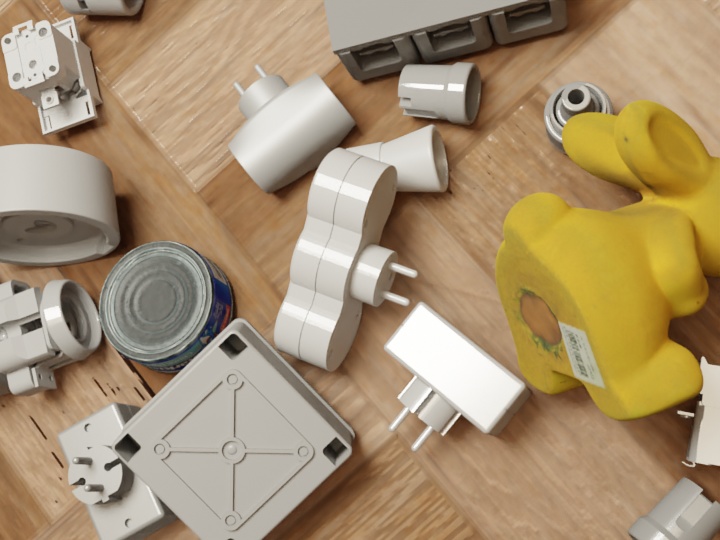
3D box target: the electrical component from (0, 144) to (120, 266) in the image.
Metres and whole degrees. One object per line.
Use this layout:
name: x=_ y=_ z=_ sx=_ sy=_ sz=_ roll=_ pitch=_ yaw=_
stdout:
electrical component: x=-0.218 y=-0.048 z=0.729 sx=0.108 sy=0.108 sz=0.060 roll=-9 pitch=71 yaw=12

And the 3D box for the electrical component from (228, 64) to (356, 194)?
electrical component: x=-0.056 y=-0.105 z=0.730 sx=0.077 sy=0.044 sz=0.079 roll=-39 pitch=73 yaw=4

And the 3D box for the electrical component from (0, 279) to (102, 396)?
electrical component: x=-0.215 y=0.040 z=0.734 sx=0.057 sy=0.058 sz=0.078 roll=-20 pitch=75 yaw=12

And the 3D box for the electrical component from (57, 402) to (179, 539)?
electrical component: x=-0.162 y=0.132 z=0.693 sx=0.047 sy=0.076 sz=0.083 roll=-30 pitch=74 yaw=7

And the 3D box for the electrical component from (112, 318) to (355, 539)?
electrical component: x=-0.077 y=0.106 z=0.670 sx=0.109 sy=0.056 sz=0.108 roll=-44 pitch=94 yaw=2

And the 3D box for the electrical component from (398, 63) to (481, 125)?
electrical component: x=0.053 y=-0.117 z=0.709 sx=0.046 sy=0.040 sz=0.040 roll=7 pitch=81 yaw=21

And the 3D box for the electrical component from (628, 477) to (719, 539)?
electrical component: x=0.185 y=0.149 z=0.623 sx=0.040 sy=0.040 sz=0.046 roll=42 pitch=85 yaw=18

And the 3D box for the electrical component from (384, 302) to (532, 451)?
electrical component: x=0.049 y=0.077 z=0.666 sx=0.083 sy=0.047 sz=0.075 roll=39 pitch=90 yaw=18

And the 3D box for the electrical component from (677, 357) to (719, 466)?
electrical component: x=0.216 y=0.086 z=0.626 sx=0.081 sy=0.042 sz=0.063 roll=10 pitch=83 yaw=16

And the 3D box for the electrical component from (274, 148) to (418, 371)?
electrical component: x=0.000 y=0.000 z=0.674 sx=0.074 sy=0.052 sz=0.138 roll=20 pitch=106 yaw=17

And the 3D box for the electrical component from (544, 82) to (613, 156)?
electrical component: x=0.136 y=-0.097 z=0.671 sx=0.043 sy=0.062 sz=0.043 roll=-3 pitch=78 yaw=13

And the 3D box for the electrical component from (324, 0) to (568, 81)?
electrical component: x=0.054 y=-0.190 z=0.710 sx=0.150 sy=0.062 sz=0.089 roll=-12 pitch=76 yaw=11

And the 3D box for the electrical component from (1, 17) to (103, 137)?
electrical component: x=-0.221 y=-0.143 z=0.768 sx=0.042 sy=0.064 sz=0.081 roll=-18 pitch=75 yaw=9

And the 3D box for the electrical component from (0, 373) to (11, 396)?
electrical component: x=-0.326 y=0.062 z=0.755 sx=0.150 sy=0.062 sz=0.089 roll=-19 pitch=75 yaw=10

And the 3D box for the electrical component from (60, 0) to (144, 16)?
electrical component: x=-0.186 y=-0.211 z=0.778 sx=0.047 sy=0.055 sz=0.055 roll=8 pitch=81 yaw=12

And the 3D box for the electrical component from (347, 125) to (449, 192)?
electrical component: x=0.021 y=-0.068 z=0.706 sx=0.065 sy=0.044 sz=0.044 roll=-9 pitch=77 yaw=17
